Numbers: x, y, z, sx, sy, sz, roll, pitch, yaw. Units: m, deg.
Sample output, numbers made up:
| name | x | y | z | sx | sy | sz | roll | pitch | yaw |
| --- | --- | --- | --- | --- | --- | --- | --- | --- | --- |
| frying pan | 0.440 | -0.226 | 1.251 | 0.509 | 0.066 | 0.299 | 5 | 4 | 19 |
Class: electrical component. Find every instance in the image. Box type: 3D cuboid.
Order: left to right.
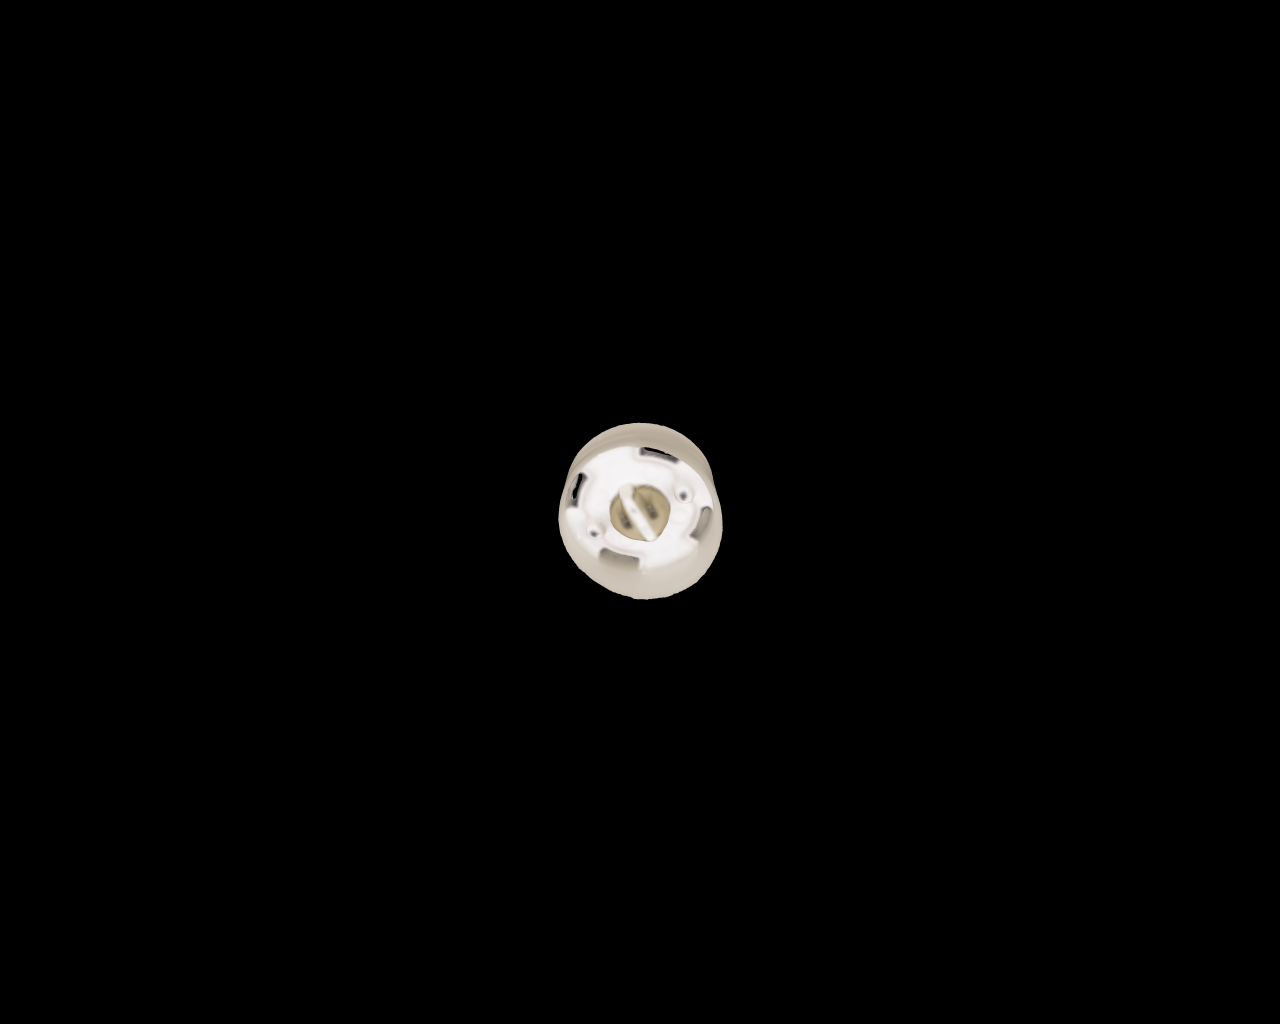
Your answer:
| name | x | y | z | sx | sy | sz | roll | pitch | yaw |
| --- | --- | --- | --- | --- | --- | --- | --- | --- | --- |
| electrical component | 0.001 | -0.003 | 0.650 | 0.099 | 0.099 | 0.064 | 0 | 35 | 0 |
